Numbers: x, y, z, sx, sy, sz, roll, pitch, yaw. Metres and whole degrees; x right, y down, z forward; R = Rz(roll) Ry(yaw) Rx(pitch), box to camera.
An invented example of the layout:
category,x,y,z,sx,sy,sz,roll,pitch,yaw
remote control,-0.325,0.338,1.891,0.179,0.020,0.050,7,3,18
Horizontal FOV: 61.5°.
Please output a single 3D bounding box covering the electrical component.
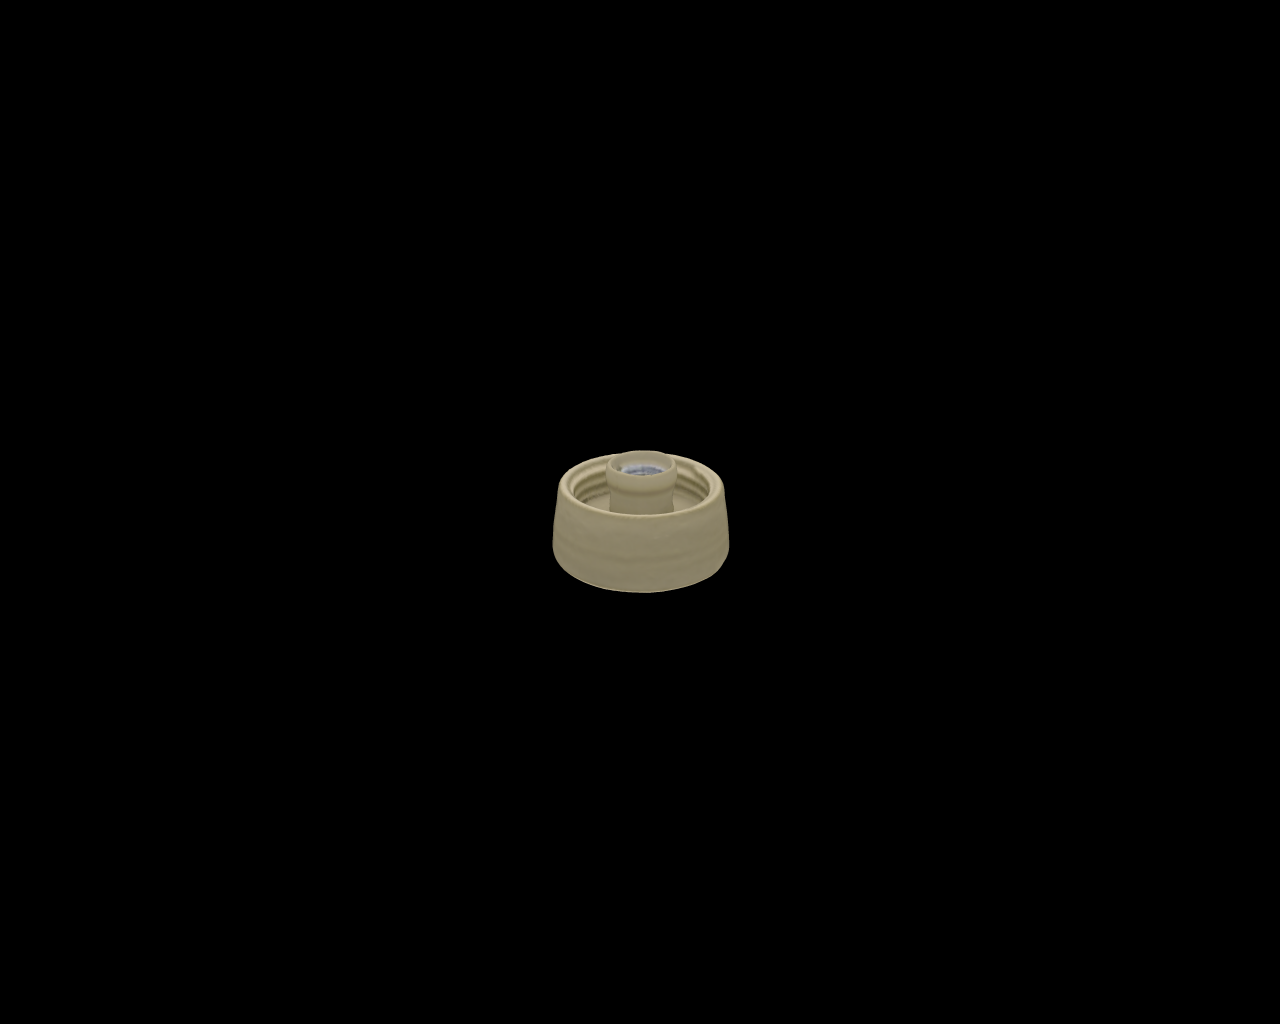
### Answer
category,x,y,z,sx,sy,sz,roll,pitch,yaw
electrical component,0.001,-0.003,0.650,0.108,0.060,0.108,0,24,0
